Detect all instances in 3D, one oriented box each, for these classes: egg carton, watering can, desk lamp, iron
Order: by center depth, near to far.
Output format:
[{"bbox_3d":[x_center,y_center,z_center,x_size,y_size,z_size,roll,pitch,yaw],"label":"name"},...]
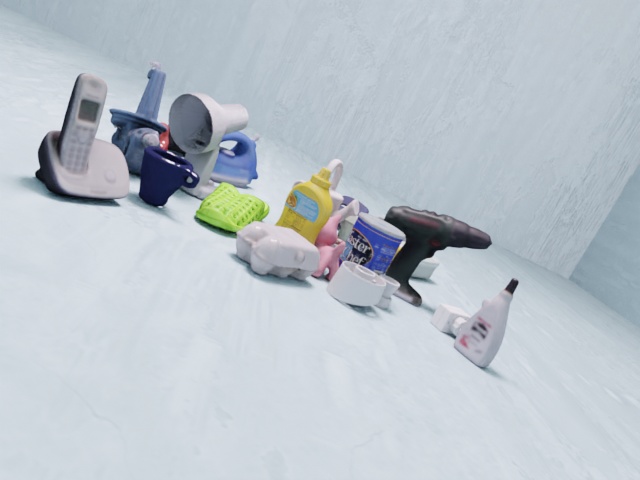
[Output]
[{"bbox_3d":[-0.072,0.021,1.007,0.151,0.069,0.107,12,19,-49],"label":"egg carton"},{"bbox_3d":[-0.243,-0.203,1.233,0.117,0.213,0.204,31,13,19],"label":"desk lamp"},{"bbox_3d":[0.014,-0.103,1.400,0.173,0.194,0.101,26,12,-3],"label":"watering can"},{"bbox_3d":[-0.251,-0.229,1.489,0.118,0.141,0.259,32,14,24],"label":"iron"}]

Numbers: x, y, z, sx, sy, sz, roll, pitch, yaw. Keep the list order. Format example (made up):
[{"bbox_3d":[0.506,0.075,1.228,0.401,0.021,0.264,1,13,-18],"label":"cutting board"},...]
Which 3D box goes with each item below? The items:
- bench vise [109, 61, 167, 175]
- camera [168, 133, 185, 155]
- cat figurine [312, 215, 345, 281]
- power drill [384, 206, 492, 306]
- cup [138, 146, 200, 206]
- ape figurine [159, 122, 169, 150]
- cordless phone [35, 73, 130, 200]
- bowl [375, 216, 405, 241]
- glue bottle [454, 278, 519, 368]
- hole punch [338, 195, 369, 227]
[{"bbox_3d":[-0.352,-0.251,1.191,0.206,0.219,0.122,35,15,34],"label":"bench vise"},{"bbox_3d":[-0.377,-0.287,1.564,0.142,0.101,0.137,33,14,25],"label":"camera"},{"bbox_3d":[0.010,0.004,1.134,0.067,0.118,0.127,18,15,-33],"label":"cat figurine"},{"bbox_3d":[0.228,0.032,1.254,0.229,0.208,0.076,28,12,4],"label":"power drill"},{"bbox_3d":[-0.277,-0.103,1.035,0.117,0.095,0.092,30,13,15],"label":"cup"},{"bbox_3d":[-0.387,-0.236,1.354,0.077,0.092,0.076,36,16,37],"label":"ape figurine"},{"bbox_3d":[-0.349,-0.158,0.896,0.094,0.185,0.148,32,13,22],"label":"cordless phone"},{"bbox_3d":[0.215,-0.001,1.676,0.167,0.075,0.167,25,12,-6],"label":"bowl"},{"bbox_3d":[0.318,0.146,1.061,0.037,0.173,0.077,14,18,-45],"label":"glue bottle"},{"bbox_3d":[0.074,-0.076,1.655,0.108,0.091,0.101,32,14,24],"label":"hole punch"}]
